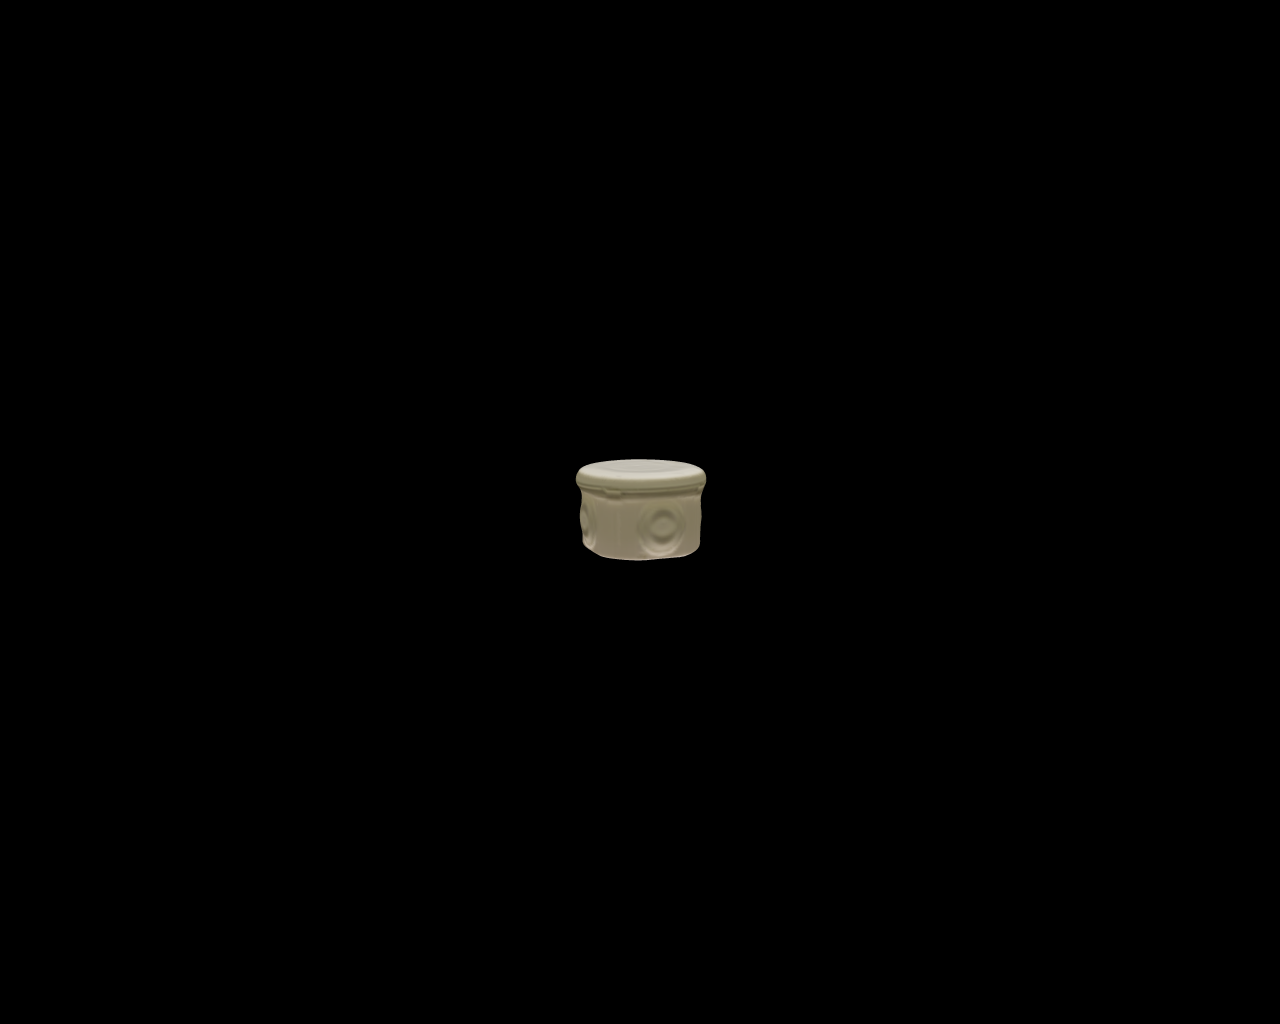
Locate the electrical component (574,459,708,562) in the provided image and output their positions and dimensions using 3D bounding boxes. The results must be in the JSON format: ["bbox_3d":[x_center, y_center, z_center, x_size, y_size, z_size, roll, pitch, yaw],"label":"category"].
[{"bbox_3d":[0.001,-0.003,0.650,0.080,0.051,0.080,0,11,0],"label":"electrical component"}]
